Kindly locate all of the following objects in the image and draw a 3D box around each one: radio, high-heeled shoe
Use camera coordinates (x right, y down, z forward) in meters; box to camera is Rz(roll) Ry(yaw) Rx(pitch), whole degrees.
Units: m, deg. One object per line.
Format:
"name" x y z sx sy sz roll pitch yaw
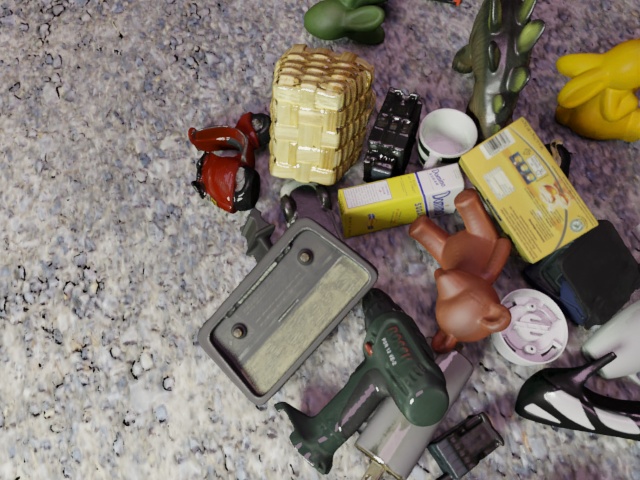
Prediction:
"radio" -0.042 0.086 0.705 0.131 0.073 0.229 42 92 8
"high-heeled shoe" 0.373 0.247 0.672 0.249 0.086 0.145 46 109 2

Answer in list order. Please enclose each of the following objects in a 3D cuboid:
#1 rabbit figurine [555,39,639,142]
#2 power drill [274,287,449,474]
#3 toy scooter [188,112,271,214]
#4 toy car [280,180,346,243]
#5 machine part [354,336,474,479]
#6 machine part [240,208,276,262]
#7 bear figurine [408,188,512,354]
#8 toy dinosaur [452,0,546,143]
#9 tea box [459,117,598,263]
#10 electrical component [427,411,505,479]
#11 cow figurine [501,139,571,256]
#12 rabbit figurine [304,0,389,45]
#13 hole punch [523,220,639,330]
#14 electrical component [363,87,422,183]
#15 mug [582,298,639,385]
"rabbit figurine" 0.439 -0.240 0.811 0.162 0.173 0.122 8 72 1
"power drill" 0.046 0.176 0.677 0.207 0.085 0.232 -36 29 -4
"toy scooter" -0.153 -0.127 0.842 0.135 0.075 0.184 8 64 5
"toy car" -0.002 -0.002 0.792 0.073 0.056 0.202 -18 69 -9
"machine part" 0.121 0.212 0.684 0.079 0.079 0.243 33 72 15
"machine part" -0.073 0.025 0.779 0.039 0.084 0.139 -23 78 -36
"bear figurine" 0.179 0.041 0.700 0.132 0.120 0.196 50 37 -11
"toy dinosaur" 0.281 -0.313 0.835 0.105 0.198 0.471 2 69 0
"tea box" 0.272 -0.064 0.713 0.098 0.068 0.169 -32 85 11
"electrical component" 0.161 0.265 0.662 0.119 0.074 0.048 -31 70 -7
"cow figurine" 0.317 -0.061 0.780 0.068 0.098 0.167 21 69 4
"rabbit figurine" 0.056 -0.413 0.952 0.159 0.121 0.170 44 94 11
"hole punch" 0.365 0.047 0.747 0.142 0.092 0.115 -38 94 -20
"electrical component" 0.109 -0.141 0.814 0.058 0.114 0.134 16 69 14
"mug" 0.411 0.146 0.703 0.107 0.080 0.109 -29 80 4
